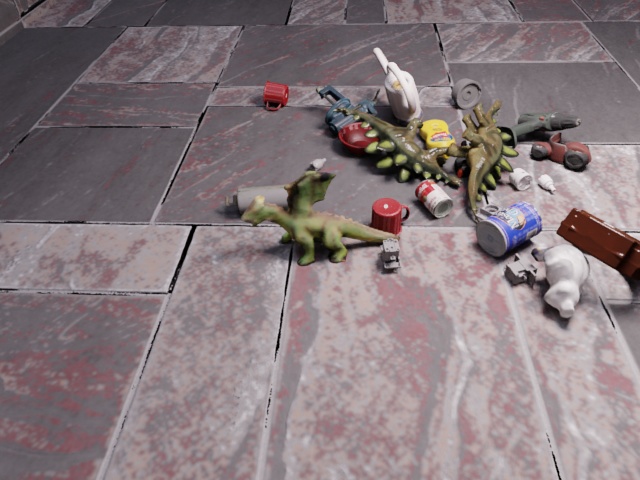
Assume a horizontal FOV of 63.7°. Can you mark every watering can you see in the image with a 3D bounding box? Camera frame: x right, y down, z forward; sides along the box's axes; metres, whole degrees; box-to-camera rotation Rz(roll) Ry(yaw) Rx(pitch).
[{"bbox_3d":[0.282,-0.552,1.869,0.104,0.219,0.356,-23,43,4],"label":"watering can"}]

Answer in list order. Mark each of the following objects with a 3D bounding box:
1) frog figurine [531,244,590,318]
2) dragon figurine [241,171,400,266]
[{"bbox_3d":[0.575,0.093,1.201,0.122,0.135,0.163,-19,37,18],"label":"frog figurine"},{"bbox_3d":[0.004,-0.067,1.334,0.410,0.237,0.125,-8,37,-3],"label":"dragon figurine"}]
